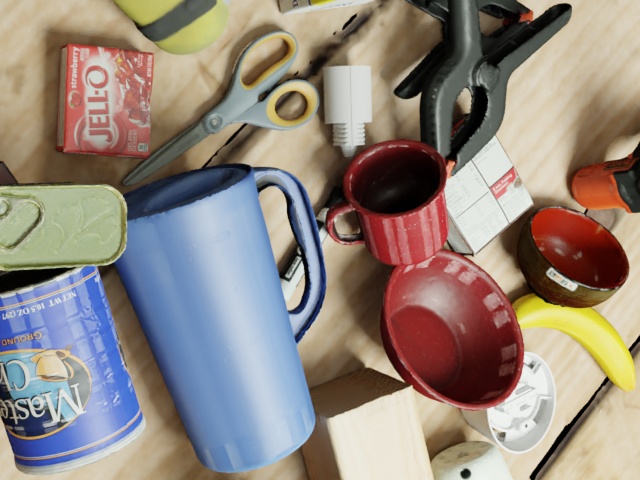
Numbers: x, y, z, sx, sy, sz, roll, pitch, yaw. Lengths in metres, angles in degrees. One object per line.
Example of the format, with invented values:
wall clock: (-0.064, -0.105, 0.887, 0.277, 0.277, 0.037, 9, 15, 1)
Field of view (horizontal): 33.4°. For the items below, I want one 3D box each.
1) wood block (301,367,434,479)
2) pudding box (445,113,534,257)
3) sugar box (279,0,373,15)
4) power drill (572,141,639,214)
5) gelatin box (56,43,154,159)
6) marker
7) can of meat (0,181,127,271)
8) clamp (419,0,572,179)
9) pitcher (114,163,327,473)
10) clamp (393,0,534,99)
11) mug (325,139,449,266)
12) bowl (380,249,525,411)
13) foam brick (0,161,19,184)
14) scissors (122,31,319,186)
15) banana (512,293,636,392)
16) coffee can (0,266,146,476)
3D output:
wood block: (0.049, 0.235, 0.986, 0.090, 0.091, 0.206, -18, 102, -23)
pudding box: (0.145, -0.054, 1.036, 0.090, 0.039, 0.113, -39, 107, -17)
sugar box: (0.039, -0.224, 0.893, 0.093, 0.176, 0.048, -14, 102, -25)
power drill: (0.367, -0.096, 1.069, 0.187, 0.185, 0.057, -39, 109, -28)
gelatin box: (-0.177, -0.113, 0.880, 0.073, 0.030, 0.089, 2, 93, -26)
marker: (-0.006, 0.001, 0.978, 0.020, 0.020, 0.121, 36, 79, -24)
can of meat: (-0.200, -0.013, 0.762, 0.101, 0.084, 0.057, -3, 98, -29)
clamp: (0.137, -0.161, 0.972, 0.164, 0.036, 0.210, 28, 88, -36)
pitcher: (-0.076, 0.062, 0.891, 0.144, 0.149, 0.243, -46, 123, -58)
clamp: (0.129, -0.193, 1.015, 0.171, 0.039, 0.120, -2, 97, -26)
mug: (0.062, -0.026, 0.964, 0.117, 0.093, 0.081, -21, 140, -3)
bowl: (0.113, 0.091, 1.002, 0.161, 0.055, 0.162, 17, 56, -26)
foam brick: (-0.258, -0.026, 0.823, 0.051, 0.078, 0.053, -38, 109, -20)
scissors: (-0.076, -0.096, 0.938, 0.096, 0.016, 0.201, 43, 77, -22)
banana: (0.264, 0.098, 1.109, 0.197, 0.037, 0.069, 23, 96, -25)
coffee can: (-0.200, 0.091, 0.807, 0.102, 0.103, 0.140, -20, 103, -23)
